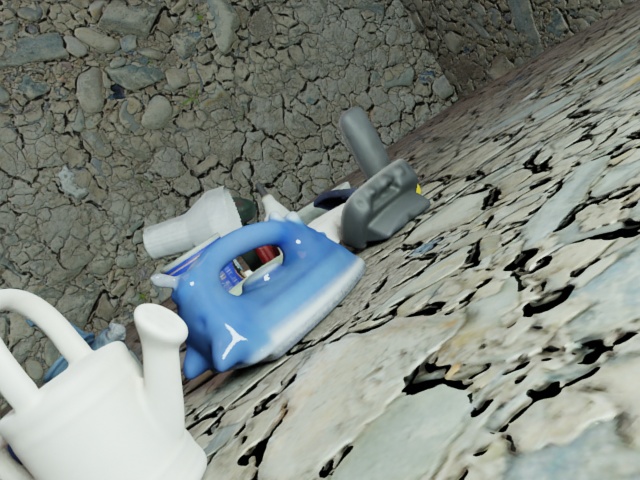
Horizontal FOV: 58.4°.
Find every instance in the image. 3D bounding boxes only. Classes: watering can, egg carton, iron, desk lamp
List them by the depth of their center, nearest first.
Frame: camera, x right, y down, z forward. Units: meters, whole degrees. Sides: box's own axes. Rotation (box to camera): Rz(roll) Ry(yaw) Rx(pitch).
[{"bbox_3d":[-0.170,0.112,0.415,0.173,0.194,0.100,-35,7,-14],"label":"watering can"},{"bbox_3d":[-0.060,0.040,0.646,0.259,0.141,0.118,-39,9,-39],"label":"iron"},{"bbox_3d":[0.008,0.003,0.898,0.107,0.069,0.151,-27,9,45],"label":"egg carton"},{"bbox_3d":[-0.200,0.037,1.019,0.203,0.213,0.118,-33,7,2],"label":"desk lamp"}]

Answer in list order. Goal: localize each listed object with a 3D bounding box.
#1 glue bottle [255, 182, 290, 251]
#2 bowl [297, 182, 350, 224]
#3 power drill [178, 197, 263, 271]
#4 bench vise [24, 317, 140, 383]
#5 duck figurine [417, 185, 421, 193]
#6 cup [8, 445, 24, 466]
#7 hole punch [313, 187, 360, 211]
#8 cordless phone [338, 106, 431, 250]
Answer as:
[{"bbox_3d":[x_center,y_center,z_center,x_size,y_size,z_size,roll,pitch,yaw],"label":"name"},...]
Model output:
[{"bbox_3d":[-0.065,-0.027,1.012,0.037,0.173,0.078,-29,8,34],"label":"glue bottle"},{"bbox_3d":[0.012,-0.057,1.293,0.167,0.075,0.167,-33,7,5],"label":"bowl"},{"bbox_3d":[-0.181,0.000,1.215,0.075,0.208,0.230,-30,8,27],"label":"power drill"},{"bbox_3d":[-0.460,0.193,1.099,0.207,0.220,0.121,-33,7,4],"label":"bench vise"},{"bbox_3d":[0.126,-0.100,1.013,0.077,0.086,0.104,-34,7,-8],"label":"duck figurine"},{"bbox_3d":[-0.212,0.186,0.516,0.118,0.095,0.091,-34,7,-3],"label":"cup"},{"bbox_3d":[0.055,-0.070,1.114,0.101,0.091,0.108,-37,8,-28],"label":"hole punch"},{"bbox_3d":[0.061,-0.093,0.839,0.148,0.185,0.094,-39,9,-37],"label":"cordless phone"}]
